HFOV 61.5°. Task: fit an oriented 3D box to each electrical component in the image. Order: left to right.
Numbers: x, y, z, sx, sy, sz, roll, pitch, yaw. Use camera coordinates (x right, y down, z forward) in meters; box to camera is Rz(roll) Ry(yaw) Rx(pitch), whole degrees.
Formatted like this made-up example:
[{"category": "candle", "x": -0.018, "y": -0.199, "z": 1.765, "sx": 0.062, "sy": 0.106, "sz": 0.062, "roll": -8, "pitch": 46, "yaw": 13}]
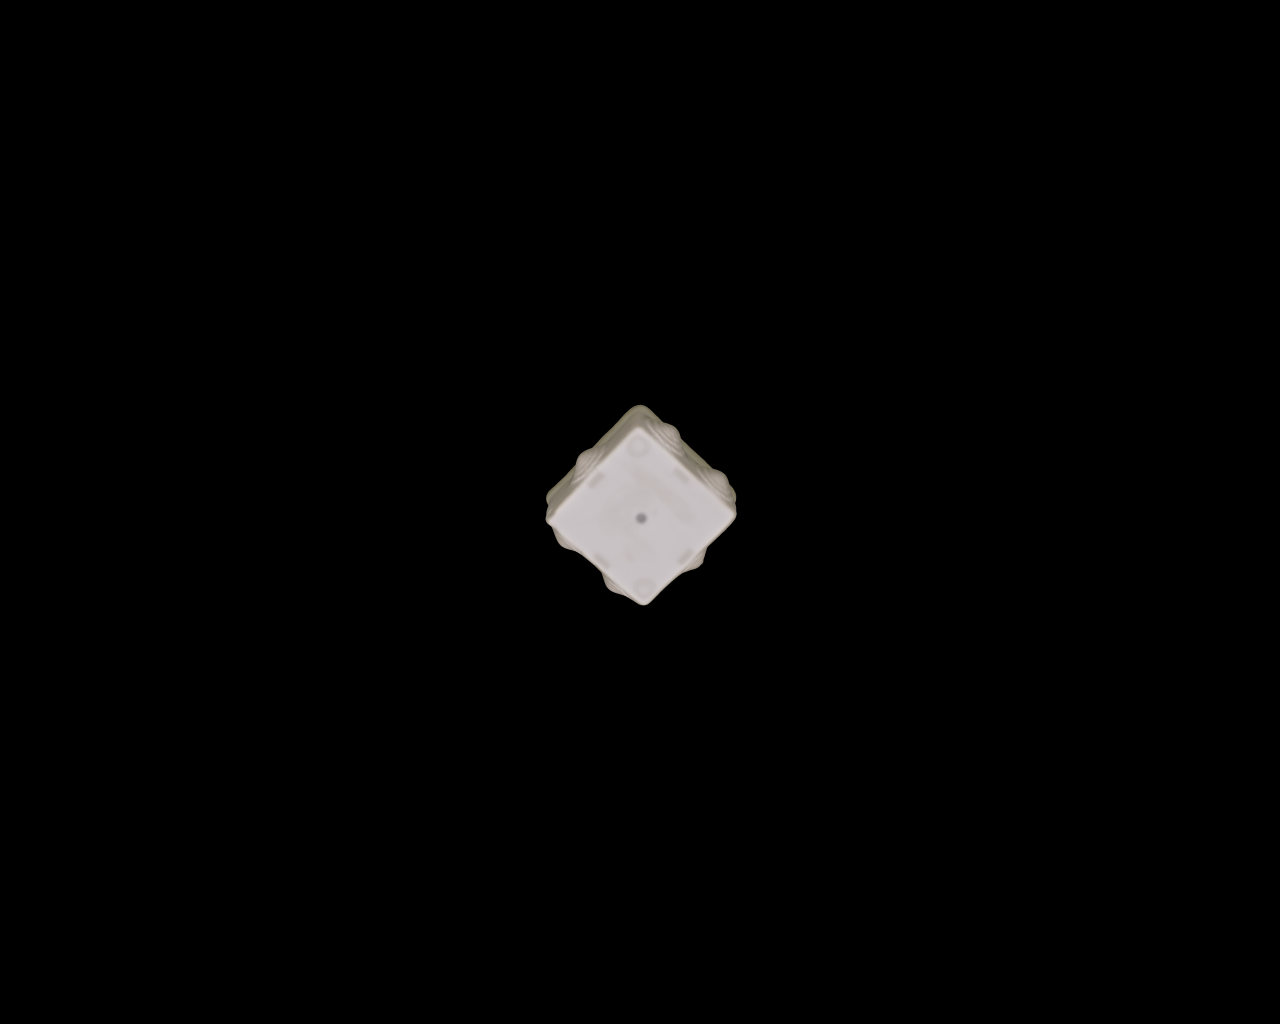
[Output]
[{"category": "electrical component", "x": 0.001, "y": -0.003, "z": 0.650, "sx": 0.099, "sy": 0.099, "sz": 0.048, "roll": 43, "pitch": 12, "yaw": -11}]
